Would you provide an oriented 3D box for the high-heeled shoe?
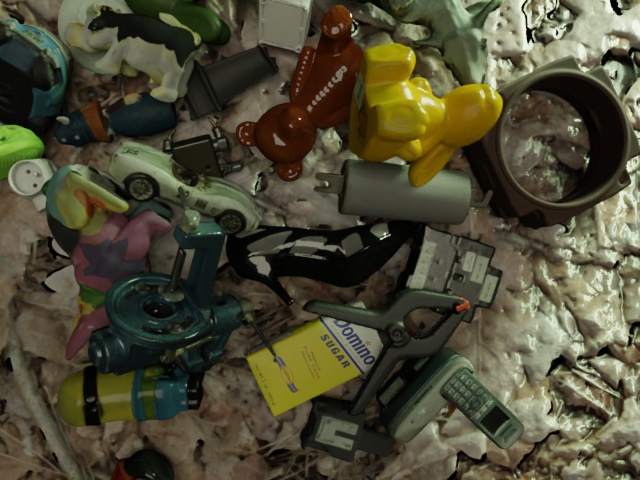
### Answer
[{"bbox_3d":[-0.002,-0.002,0.744,0.249,0.086,0.145,-26,58,-23],"label":"high-heeled shoe"}]

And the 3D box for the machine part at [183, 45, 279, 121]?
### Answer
[{"bbox_3d":[-0.125,-0.220,0.726,0.139,0.039,0.084,-23,88,-2],"label":"machine part"}]

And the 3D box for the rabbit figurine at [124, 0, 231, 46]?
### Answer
[{"bbox_3d":[-0.166,-0.330,0.697,0.170,0.121,0.159,-28,102,12],"label":"rabbit figurine"}]

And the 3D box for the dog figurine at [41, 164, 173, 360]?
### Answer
[{"bbox_3d":[-0.287,0.036,0.681,0.191,0.109,0.219,28,94,-26],"label":"dog figurine"}]

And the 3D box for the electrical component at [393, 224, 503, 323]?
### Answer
[{"bbox_3d":[0.183,0.049,0.750,0.134,0.058,0.114,20,93,-5],"label":"electrical component"}]

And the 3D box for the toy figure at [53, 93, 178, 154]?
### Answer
[{"bbox_3d":[-0.268,-0.155,0.705,0.154,0.058,0.064,-12,112,-7],"label":"toy figure"}]

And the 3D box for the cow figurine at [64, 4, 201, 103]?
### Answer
[{"bbox_3d":[-0.235,-0.249,0.669,0.167,0.068,0.098,27,114,-1],"label":"cow figurine"}]

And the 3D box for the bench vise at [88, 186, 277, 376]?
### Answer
[{"bbox_3d":[-0.155,0.067,0.641,0.223,0.129,0.240,-3,127,-35],"label":"bench vise"}]

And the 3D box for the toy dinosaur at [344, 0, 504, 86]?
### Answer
[{"bbox_3d":[0.078,-0.340,0.690,0.405,0.192,0.131,37,100,11],"label":"toy dinosaur"}]

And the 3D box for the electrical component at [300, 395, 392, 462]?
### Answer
[{"bbox_3d":[0.037,0.263,0.749,0.119,0.048,0.074,13,91,-6],"label":"electrical component"}]

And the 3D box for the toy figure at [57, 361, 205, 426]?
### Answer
[{"bbox_3d":[-0.246,0.198,0.704,0.180,0.089,0.082,1,85,-3],"label":"toy figure"}]

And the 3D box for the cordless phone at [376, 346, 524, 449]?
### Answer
[{"bbox_3d":[0.182,0.246,0.746,0.184,0.089,0.146,43,88,-9],"label":"cordless phone"}]

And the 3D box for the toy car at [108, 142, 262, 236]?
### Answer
[{"bbox_3d":[-0.165,-0.064,0.682,0.201,0.074,0.056,21,112,-21],"label":"toy car"}]

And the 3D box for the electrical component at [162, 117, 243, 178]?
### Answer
[{"bbox_3d":[-0.164,-0.116,0.725,0.102,0.045,0.078,-20,122,-1],"label":"electrical component"}]

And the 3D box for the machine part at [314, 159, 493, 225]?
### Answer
[{"bbox_3d":[0.113,-0.064,0.731,0.243,0.079,0.079,5,92,-6],"label":"machine part"}]

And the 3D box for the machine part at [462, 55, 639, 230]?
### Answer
[{"bbox_3d":[0.315,-0.131,0.741,0.201,0.087,0.201,-27,93,-5],"label":"machine part"}]

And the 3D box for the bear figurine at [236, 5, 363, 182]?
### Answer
[{"bbox_3d":[-0.011,-0.178,0.694,0.120,0.132,0.196,45,82,-6],"label":"bear figurine"}]

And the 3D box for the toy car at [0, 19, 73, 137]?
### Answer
[{"bbox_3d":[-0.362,-0.211,0.669,0.109,0.161,0.103,33,47,-15],"label":"toy car"}]

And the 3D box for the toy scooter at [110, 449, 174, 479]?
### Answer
[{"bbox_3d":[-0.224,0.379,0.721,0.184,0.075,0.135,44,89,-9],"label":"toy scooter"}]

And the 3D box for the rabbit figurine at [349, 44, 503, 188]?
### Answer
[{"bbox_3d":[0.127,-0.134,0.633,0.173,0.162,0.122,-9,57,-10],"label":"rabbit figurine"}]
